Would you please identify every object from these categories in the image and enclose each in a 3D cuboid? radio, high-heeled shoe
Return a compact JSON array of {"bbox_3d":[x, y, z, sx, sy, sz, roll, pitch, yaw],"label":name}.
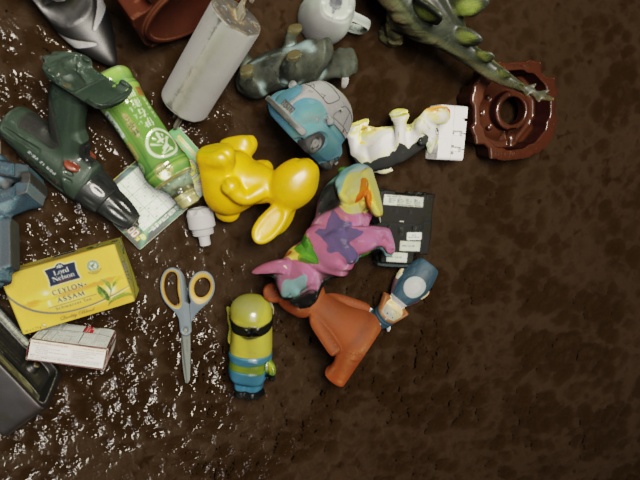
[{"bbox_3d":[-0.490,0.160,0.786,0.073,0.131,0.229,-35,105,-4],"label":"radio"},{"bbox_3d":[-0.363,-0.348,0.713,0.086,0.145,0.248,-39,103,-1],"label":"high-heeled shoe"}]

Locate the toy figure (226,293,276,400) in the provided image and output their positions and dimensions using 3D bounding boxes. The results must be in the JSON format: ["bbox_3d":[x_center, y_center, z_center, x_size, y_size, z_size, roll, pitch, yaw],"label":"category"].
[{"bbox_3d":[-0.112,0.176,0.889,0.082,0.089,0.180,2,97,-20],"label":"toy figure"}]

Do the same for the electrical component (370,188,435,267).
[{"bbox_3d":[0.129,-0.021,0.920,0.115,0.058,0.134,5,99,-10],"label":"electrical component"}]

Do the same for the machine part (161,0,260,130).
[{"bbox_3d":[-0.159,-0.253,0.767,0.079,0.079,0.243,32,127,-15],"label":"machine part"}]

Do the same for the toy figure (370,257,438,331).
[{"bbox_3d":[0.142,0.099,0.946,0.064,0.057,0.154,41,92,23],"label":"toy figure"}]

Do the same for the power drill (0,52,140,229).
[{"bbox_3d":[-0.328,-0.140,0.753,0.232,0.086,0.207,35,135,-3],"label":"power drill"}]

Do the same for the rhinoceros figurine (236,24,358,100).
[{"bbox_3d":[-0.037,-0.258,0.817,0.190,0.112,0.073,-12,58,2],"label":"rhinoceros figurine"}]

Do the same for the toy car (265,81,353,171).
[{"bbox_3d":[0.000,-0.180,0.807,0.103,0.161,0.109,-44,63,8],"label":"toy car"}]

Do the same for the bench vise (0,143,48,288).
[{"bbox_3d":[-0.518,-0.035,0.746,0.241,0.129,0.223,-7,87,-8],"label":"bench vise"}]

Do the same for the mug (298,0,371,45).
[{"bbox_3d":[0.025,-0.338,0.815,0.109,0.107,0.080,20,97,-12],"label":"mug"}]

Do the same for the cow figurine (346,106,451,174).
[{"bbox_3d":[0.130,-0.159,0.864,0.167,0.068,0.098,-9,110,19],"label":"cow figurine"}]

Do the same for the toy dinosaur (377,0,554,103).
[{"bbox_3d":[0.145,-0.349,0.792,0.471,0.199,0.105,33,95,-14],"label":"toy dinosaur"}]

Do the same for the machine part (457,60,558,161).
[{"bbox_3d":[0.323,-0.221,0.925,0.179,0.056,0.179,-2,101,-12],"label":"machine part"}]

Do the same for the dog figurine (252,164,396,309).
[{"bbox_3d":[-0.002,-0.002,0.824,0.219,0.108,0.191,-17,89,0],"label":"dog figurine"}]

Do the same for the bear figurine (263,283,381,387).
[{"bbox_3d":[-0.001,0.131,0.903,0.196,0.120,0.131,30,138,9],"label":"bear figurine"}]

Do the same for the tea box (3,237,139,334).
[{"bbox_3d":[-0.378,0.068,0.826,0.170,0.068,0.098,-18,104,-7],"label":"tea box"}]

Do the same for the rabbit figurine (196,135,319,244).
[{"bbox_3d":[-0.085,-0.077,0.809,0.173,0.122,0.162,0,100,13],"label":"rabbit figurine"}]

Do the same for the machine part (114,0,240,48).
[{"bbox_3d":[-0.177,-0.352,0.719,0.201,0.201,0.087,-33,96,-5],"label":"machine part"}]
